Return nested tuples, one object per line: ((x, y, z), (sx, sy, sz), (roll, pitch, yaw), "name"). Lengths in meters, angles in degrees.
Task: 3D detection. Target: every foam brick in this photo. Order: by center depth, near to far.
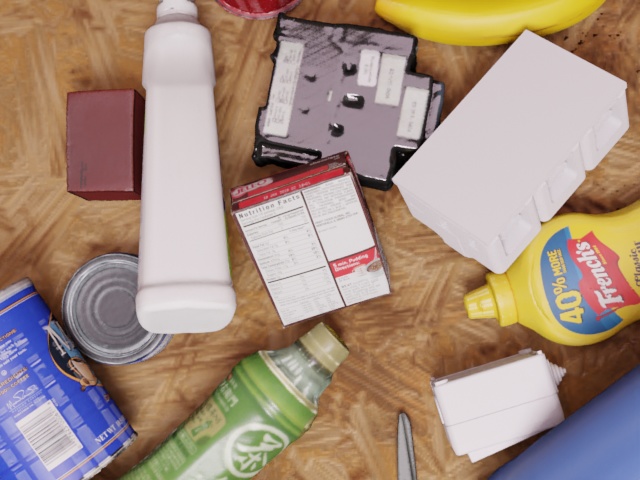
((-0.160, -0.071, 0.807), (0.053, 0.051, 0.078), (0, 86, 4), "foam brick")

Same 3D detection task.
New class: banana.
((0.143, -0.180, 0.805), (0.198, 0.037, 0.069), (-17, 67, 1), "banana")

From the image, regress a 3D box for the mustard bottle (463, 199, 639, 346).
((0.199, 0.024, 0.774), (0.191, 0.058, 0.096), (-15, 91, 3), "mustard bottle")

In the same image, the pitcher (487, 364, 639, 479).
((0.225, 0.143, 0.669), (0.145, 0.149, 0.243), (43, 132, 9), "pitcher")

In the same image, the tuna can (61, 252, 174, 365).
((-0.150, 0.052, 0.807), (0.086, 0.034, 0.086), (0, 86, 3), "tuna can")

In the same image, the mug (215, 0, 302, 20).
((-0.053, -0.232, 0.795), (0.093, 0.081, 0.117), (-15, 85, 2), "mug")

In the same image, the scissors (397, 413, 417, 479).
((0.087, 0.236, 0.788), (0.096, 0.016, 0.202), (11, 87, 3), "scissors")

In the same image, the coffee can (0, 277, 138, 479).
((-0.212, 0.112, 0.762), (0.103, 0.103, 0.140), (-34, 93, 1), "coffee can")

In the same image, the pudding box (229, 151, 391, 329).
((-0.005, 0.001, 0.769), (0.090, 0.039, 0.113), (-17, 121, 6), "pudding box")

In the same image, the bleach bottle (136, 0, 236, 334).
((-0.100, -0.064, 0.766), (0.068, 0.103, 0.251), (-1, 75, -9), "bleach bottle")
